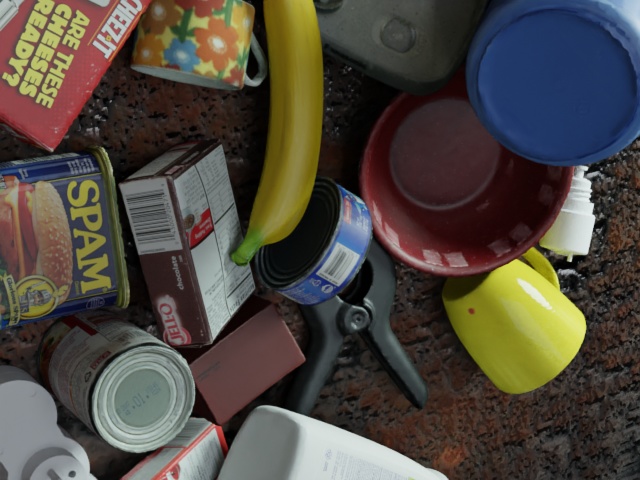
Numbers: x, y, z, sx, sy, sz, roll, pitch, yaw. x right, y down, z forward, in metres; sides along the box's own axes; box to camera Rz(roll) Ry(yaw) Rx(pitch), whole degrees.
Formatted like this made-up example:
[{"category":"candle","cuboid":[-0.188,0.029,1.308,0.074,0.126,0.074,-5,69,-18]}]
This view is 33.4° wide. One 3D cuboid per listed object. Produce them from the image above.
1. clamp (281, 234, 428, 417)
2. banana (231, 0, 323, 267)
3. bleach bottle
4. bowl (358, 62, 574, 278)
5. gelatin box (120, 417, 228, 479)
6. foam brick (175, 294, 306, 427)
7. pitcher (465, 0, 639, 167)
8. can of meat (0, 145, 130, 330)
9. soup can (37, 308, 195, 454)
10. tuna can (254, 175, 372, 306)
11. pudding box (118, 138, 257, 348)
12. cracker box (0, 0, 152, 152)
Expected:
[{"category":"clamp","cuboid":[0.030,0.060,0.787,0.120,0.039,0.171,0,101,-30]},{"category":"banana","cuboid":[-0.021,-0.082,0.690,0.069,0.037,0.198,-29,127,-69]},{"category":"bleach bottle","cuboid":[0.032,0.202,0.784,0.250,0.068,0.102,32,75,-44]},{"category":"bowl","cuboid":[0.100,-0.056,0.782,0.162,0.055,0.162,-4,111,-11]},{"category":"gelatin box","cuboid":[-0.093,0.174,0.721,0.089,0.030,0.073,-39,120,-51]},{"category":"foam brick","cuboid":[-0.061,0.079,0.730,0.078,0.051,0.053,-35,113,-22]},{"category":"pitcher","cuboid":[0.179,-0.153,0.668,0.242,0.145,0.149,-56,151,-50]},{"category":"can of meat","cuboid":[-0.168,-0.001,0.649,0.083,0.058,0.102,-12,104,-26]},{"category":"soup can","cuboid":[-0.127,0.085,0.661,0.068,0.102,0.068,-6,102,-30]},{"category":"tuna can","cuboid":[-0.005,0.001,0.729,0.033,0.086,0.086,30,83,-33]},{"category":"pudding box","cuboid":[-0.081,0.001,0.684,0.090,0.039,0.113,-54,136,-65]},{"category":"cracker box","cuboid":[-0.201,-0.175,0.589,0.213,0.072,0.164,36,81,-32]}]
